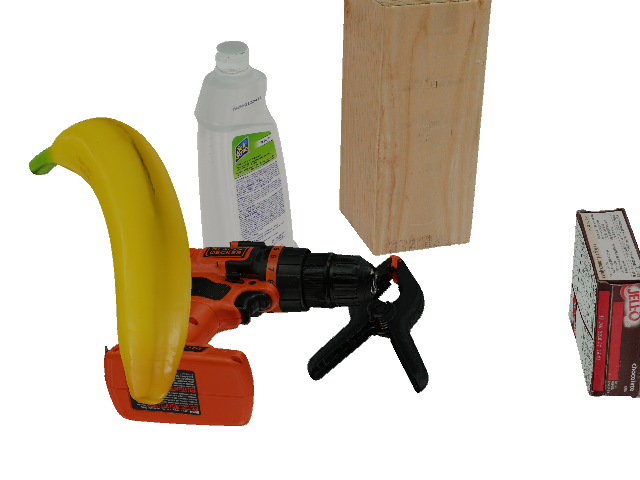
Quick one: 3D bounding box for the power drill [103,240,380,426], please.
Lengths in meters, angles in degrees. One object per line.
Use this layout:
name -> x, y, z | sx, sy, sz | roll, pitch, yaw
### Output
power drill -> -0.060, 0.060, 0.775 | 0.184, 0.057, 0.187 | -1, 24, 15

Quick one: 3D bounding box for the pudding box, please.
pudding box -> 0.198, 0.040, 0.736 | 0.039, 0.090, 0.113 | 0, 27, 4

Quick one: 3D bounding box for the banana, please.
banana -> -0.097, -0.008, 0.531 | 0.037, 0.070, 0.198 | 12, 30, -36

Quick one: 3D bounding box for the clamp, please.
clamp -> 0.071, 0.087, 1.091 | 0.120, 0.171, 0.039 | 16, -38, 17

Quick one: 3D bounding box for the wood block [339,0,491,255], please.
wood block -> 0.072, -0.103, 0.861 | 0.090, 0.206, 0.091 | -8, 29, -15

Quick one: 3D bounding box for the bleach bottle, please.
bleach bottle -> -0.074, -0.077, 1.050 | 0.068, 0.251, 0.102 | 26, 43, 33
